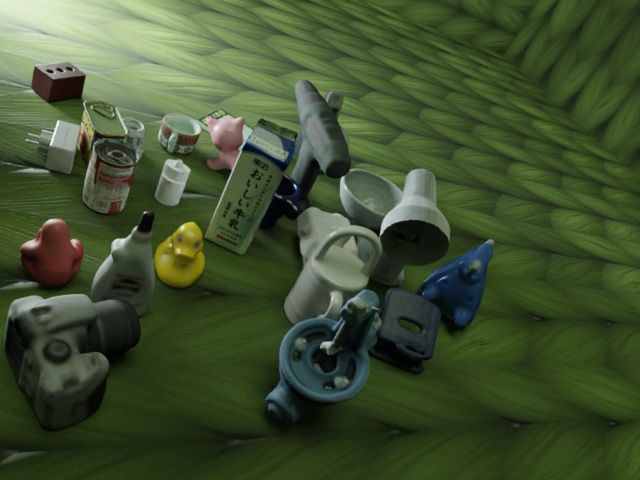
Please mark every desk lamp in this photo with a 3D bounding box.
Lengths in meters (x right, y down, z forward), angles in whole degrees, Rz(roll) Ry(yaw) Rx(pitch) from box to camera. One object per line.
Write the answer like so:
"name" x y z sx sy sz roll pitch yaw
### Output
"desk lamp" 0.150 -0.016 1.055 0.118 0.213 0.203 22 34 -11

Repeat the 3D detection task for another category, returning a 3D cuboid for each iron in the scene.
"iron" 0.297 0.060 1.132 0.118 0.141 0.259 37 34 11

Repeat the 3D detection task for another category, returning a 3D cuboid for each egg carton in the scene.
"egg carton" 0.010 0.004 1.055 0.107 0.069 0.150 14 36 -22

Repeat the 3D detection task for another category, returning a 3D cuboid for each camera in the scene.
"camera" -0.273 0.118 0.663 0.137 0.100 0.143 -11 51 -45

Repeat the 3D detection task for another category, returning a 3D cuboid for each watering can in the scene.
"watering can" 0.023 0.048 0.894 0.101 0.194 0.172 6 40 -31

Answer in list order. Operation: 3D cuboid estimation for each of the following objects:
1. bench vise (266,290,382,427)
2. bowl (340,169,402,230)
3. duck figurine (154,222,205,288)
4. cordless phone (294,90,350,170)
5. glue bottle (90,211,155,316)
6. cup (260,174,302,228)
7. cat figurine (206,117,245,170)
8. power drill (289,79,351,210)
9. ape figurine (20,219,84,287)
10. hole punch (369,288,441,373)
"bench vise" 0.025 0.126 0.768 0.121 0.219 0.208 31 33 2
"bowl" 0.108 -0.075 1.228 0.168 0.074 0.167 20 35 -14
"duck figurine" -0.205 0.010 0.871 0.078 0.086 0.104 18 35 -17
"cordless phone" 0.030 -0.252 1.303 0.148 0.185 0.094 -16 54 -47
"glue bottle" -0.242 0.029 0.738 0.078 0.173 0.037 9 39 -28
"cup" -0.083 -0.060 1.046 0.092 0.095 0.117 -11 50 -45
"cat figurine" -0.169 -0.182 1.122 0.127 0.117 0.067 40 35 15
"power drill" -0.028 -0.176 1.138 0.076 0.208 0.229 0 44 -37
"ape figurine" -0.350 0.010 0.755 0.078 0.092 0.076 10 38 -27
"hole punch" 0.142 0.149 0.944 0.109 0.091 0.101 23 34 -9
